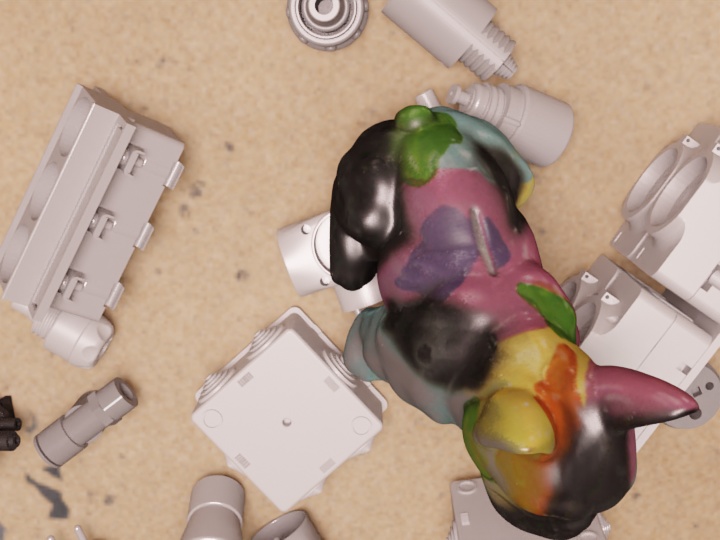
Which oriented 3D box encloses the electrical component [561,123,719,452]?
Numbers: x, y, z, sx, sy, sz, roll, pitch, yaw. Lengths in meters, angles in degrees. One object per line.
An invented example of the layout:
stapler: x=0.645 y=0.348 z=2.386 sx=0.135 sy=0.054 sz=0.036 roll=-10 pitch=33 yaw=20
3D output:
electrical component: x=0.167 y=0.009 z=0.610 sx=0.060 sy=0.105 sz=0.186 roll=34 pitch=100 yaw=-6

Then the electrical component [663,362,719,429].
electrical component: x=0.189 y=0.067 z=0.648 sx=0.045 sy=0.055 sz=0.045 roll=0 pitch=101 yaw=0

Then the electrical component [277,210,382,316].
electrical component: x=0.000 y=0.000 z=0.639 sx=0.077 sy=0.044 sz=0.079 roll=-20 pitch=94 yaw=4

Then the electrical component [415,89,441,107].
electrical component: x=0.051 y=-0.076 z=0.630 sx=0.035 sy=0.035 sz=0.061 roll=-28 pitch=98 yaw=6

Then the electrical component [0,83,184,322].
electrical component: x=-0.156 y=-0.036 z=0.622 sx=0.063 sy=0.079 sz=0.121 roll=21 pitch=102 yaw=-33

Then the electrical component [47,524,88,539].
electrical component: x=-0.172 y=0.199 z=0.683 sx=0.077 sy=0.043 sz=0.079 roll=-22 pitch=100 yaw=5

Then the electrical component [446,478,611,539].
electrical component: x=0.101 y=0.164 z=0.647 sx=0.100 sy=0.099 sz=0.048 roll=-7 pitch=114 yaw=2

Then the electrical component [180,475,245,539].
electrical component: x=-0.090 y=0.158 z=0.663 sx=0.044 sy=0.065 sz=0.044 roll=-1 pitch=120 yaw=-1

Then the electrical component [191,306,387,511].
electrical component: x=-0.043 y=0.086 z=0.656 sx=0.100 sy=0.048 sz=0.099 roll=-42 pitch=98 yaw=8

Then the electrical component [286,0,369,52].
electrical component: x=-0.019 y=-0.147 z=0.602 sx=0.048 sy=0.062 sz=0.048 roll=0 pitch=101 yaw=0

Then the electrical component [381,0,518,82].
electrical component: x=0.057 y=-0.138 z=0.613 sx=0.081 sy=0.043 sz=0.043 roll=39 pitch=99 yaw=-7

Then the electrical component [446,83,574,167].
electrical component: x=0.086 y=-0.087 z=0.616 sx=0.078 sy=0.040 sz=0.040 roll=18 pitch=102 yaw=-22

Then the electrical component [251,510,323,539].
electrical component: x=-0.050 y=0.205 z=0.683 sx=0.079 sy=0.044 sz=0.077 roll=-28 pitch=100 yaw=6

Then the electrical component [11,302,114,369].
electrical component: x=-0.183 y=0.033 z=0.654 sx=0.061 sy=0.035 sz=0.035 roll=30 pitch=100 yaw=-2
